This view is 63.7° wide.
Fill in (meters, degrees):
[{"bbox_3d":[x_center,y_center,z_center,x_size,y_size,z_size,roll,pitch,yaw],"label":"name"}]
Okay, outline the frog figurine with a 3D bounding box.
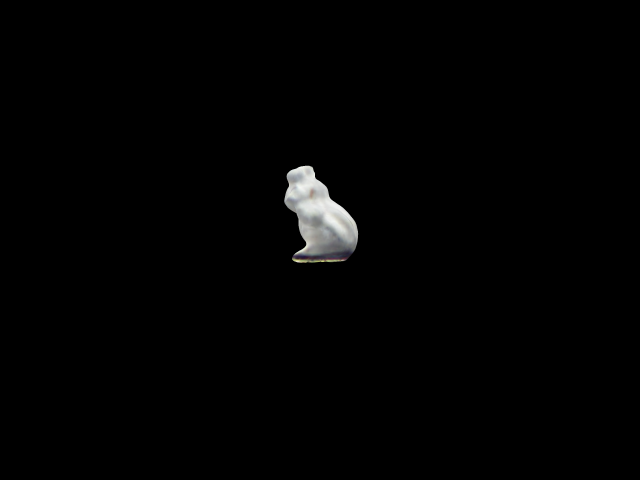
[{"bbox_3d":[0.003,-0.043,0.850,0.122,0.160,0.137,-1,-2,31],"label":"frog figurine"}]
